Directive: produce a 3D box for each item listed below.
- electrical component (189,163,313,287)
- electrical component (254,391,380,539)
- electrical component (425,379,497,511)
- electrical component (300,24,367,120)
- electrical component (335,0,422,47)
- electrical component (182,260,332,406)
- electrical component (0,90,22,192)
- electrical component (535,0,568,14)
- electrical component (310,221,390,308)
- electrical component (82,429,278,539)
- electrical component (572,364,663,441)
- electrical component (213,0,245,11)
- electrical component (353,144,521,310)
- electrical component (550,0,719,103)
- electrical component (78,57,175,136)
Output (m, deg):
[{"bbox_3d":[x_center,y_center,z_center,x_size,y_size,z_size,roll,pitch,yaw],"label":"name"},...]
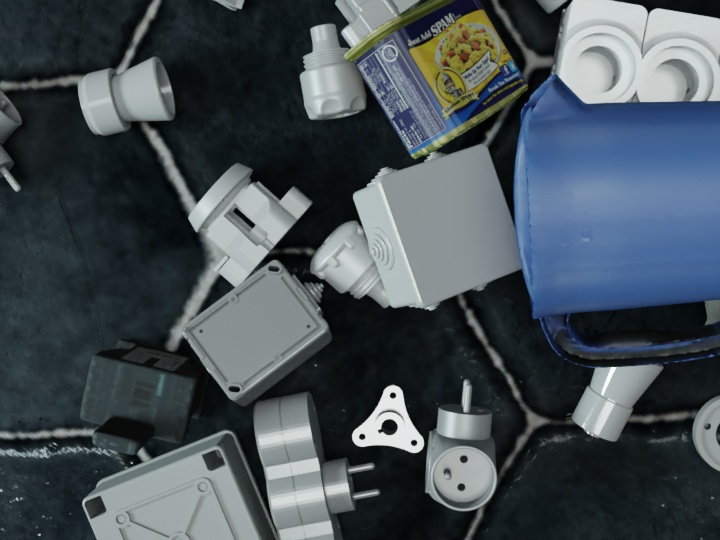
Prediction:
[{"bbox_3d":[-0.080,-0.036,0.739,0.057,0.058,0.078,41,95,-3],"label":"electrical component"},{"bbox_3d":[-0.024,0.152,0.751,0.074,0.052,0.138,-11,93,3],"label":"electrical component"},{"bbox_3d":[0.070,0.115,0.732,0.044,0.077,0.079,5,93,2],"label":"electrical component"},{"bbox_3d":[-0.020,-0.136,0.736,0.043,0.043,0.062,-10,92,3],"label":"electrical component"},{"bbox_3d":[0.006,-0.189,0.729,0.066,0.048,0.055,-37,92,-12],"label":"electrical component"},{"bbox_3d":[-0.063,0.041,0.738,0.096,0.061,0.061,-37,79,-6],"label":"electrical component"},{"bbox_3d":[-0.270,-0.081,0.751,0.077,0.044,0.079,-37,91,4],"label":"electrical component"},{"bbox_3d":[0.132,-0.205,0.719,0.055,0.055,0.047,-39,95,5],"label":"electrical component"},{"bbox_3d":[0.000,0.000,0.745,0.062,0.048,0.048,42,95,-8],"label":"electrical component"},{"bbox_3d":[-0.121,0.183,0.756,0.109,0.056,0.108,-22,93,4],"label":"electrical component"},{"bbox_3d":[0.175,0.085,0.744,0.044,0.044,0.065,25,99,1],"label":"electrical component"},{"bbox_3d":[-0.095,-0.247,0.721,0.063,0.079,0.121,22,95,23],"label":"electrical component"},{"bbox_3d":[0.052,-0.028,0.721,0.100,0.048,0.099,-20,92,-26],"label":"electrical component"},{"bbox_3d":[0.205,-0.122,0.717,0.150,0.061,0.089,10,94,2],"label":"electrical component"},{"bbox_3d":[-0.161,-0.119,0.743,0.055,0.045,0.045,-13,93,4],"label":"electrical component"}]
